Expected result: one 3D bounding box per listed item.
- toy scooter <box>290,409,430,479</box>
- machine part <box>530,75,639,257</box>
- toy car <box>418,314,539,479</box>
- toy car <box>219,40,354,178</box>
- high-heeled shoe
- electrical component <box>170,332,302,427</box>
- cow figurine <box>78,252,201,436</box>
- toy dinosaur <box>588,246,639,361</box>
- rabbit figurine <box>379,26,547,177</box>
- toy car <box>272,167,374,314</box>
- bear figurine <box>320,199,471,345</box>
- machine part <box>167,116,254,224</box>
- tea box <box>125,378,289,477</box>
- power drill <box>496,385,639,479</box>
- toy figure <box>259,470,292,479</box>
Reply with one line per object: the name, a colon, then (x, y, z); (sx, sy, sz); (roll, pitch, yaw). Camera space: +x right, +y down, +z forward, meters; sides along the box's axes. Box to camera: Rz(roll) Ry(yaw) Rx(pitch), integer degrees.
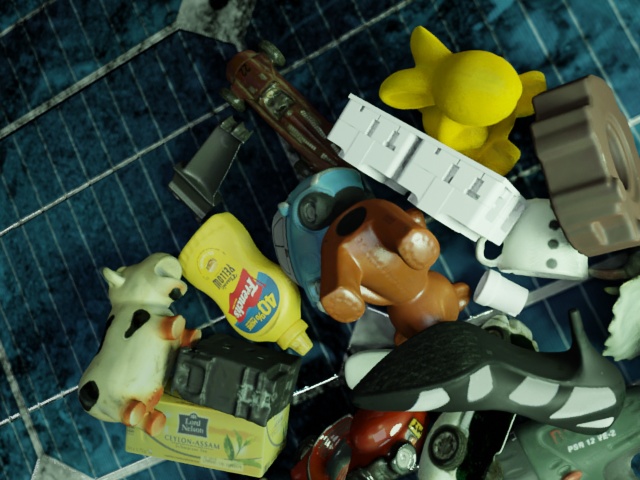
toy scooter: (0.037, 0.239, 0.569); (0.184, 0.135, 0.075); (-36, 102, 19)
machine part: (0.264, -0.071, 0.512); (0.056, 0.179, 0.179); (-19, 85, 40)
toy car: (0.170, 0.173, 0.559); (0.073, 0.056, 0.201); (37, 70, -21)
toy car: (-0.037, -0.151, 0.642); (0.089, 0.053, 0.202); (-44, 79, 6)
high-heeled shoe: (0.161, 0.150, 0.503); (0.249, 0.086, 0.145); (-18, 112, 2)
electrical component: (-0.087, 0.150, 0.608); (0.115, 0.134, 0.058); (16, 92, 11)
cow figurine: (-0.207, 0.105, 0.606); (0.127, 0.085, 0.195); (10, 66, 17)
toy dinosaur: (0.391, 0.145, 0.460); (0.192, 0.131, 0.405); (-37, 68, 35)
rabbit figurine: (0.150, -0.149, 0.537); (0.162, 0.173, 0.122); (34, 101, 7)
toy car: (-0.001, -0.002, 0.615); (0.103, 0.109, 0.161); (4, 103, 38)
bear figurine: (0.086, 0.055, 0.542); (0.120, 0.132, 0.195); (-35, 118, 9)
machine part: (-0.135, -0.091, 0.660); (0.084, 0.039, 0.139); (50, 118, 13)
tea box: (-0.130, 0.216, 0.637); (0.170, 0.098, 0.068); (4, 91, 11)
power drill: (0.277, 0.271, 0.537); (0.232, 0.086, 0.207); (-36, 57, 5)
toy figure: (-0.053, 0.303, 0.589); (0.064, 0.154, 0.057); (13, 90, 12)
